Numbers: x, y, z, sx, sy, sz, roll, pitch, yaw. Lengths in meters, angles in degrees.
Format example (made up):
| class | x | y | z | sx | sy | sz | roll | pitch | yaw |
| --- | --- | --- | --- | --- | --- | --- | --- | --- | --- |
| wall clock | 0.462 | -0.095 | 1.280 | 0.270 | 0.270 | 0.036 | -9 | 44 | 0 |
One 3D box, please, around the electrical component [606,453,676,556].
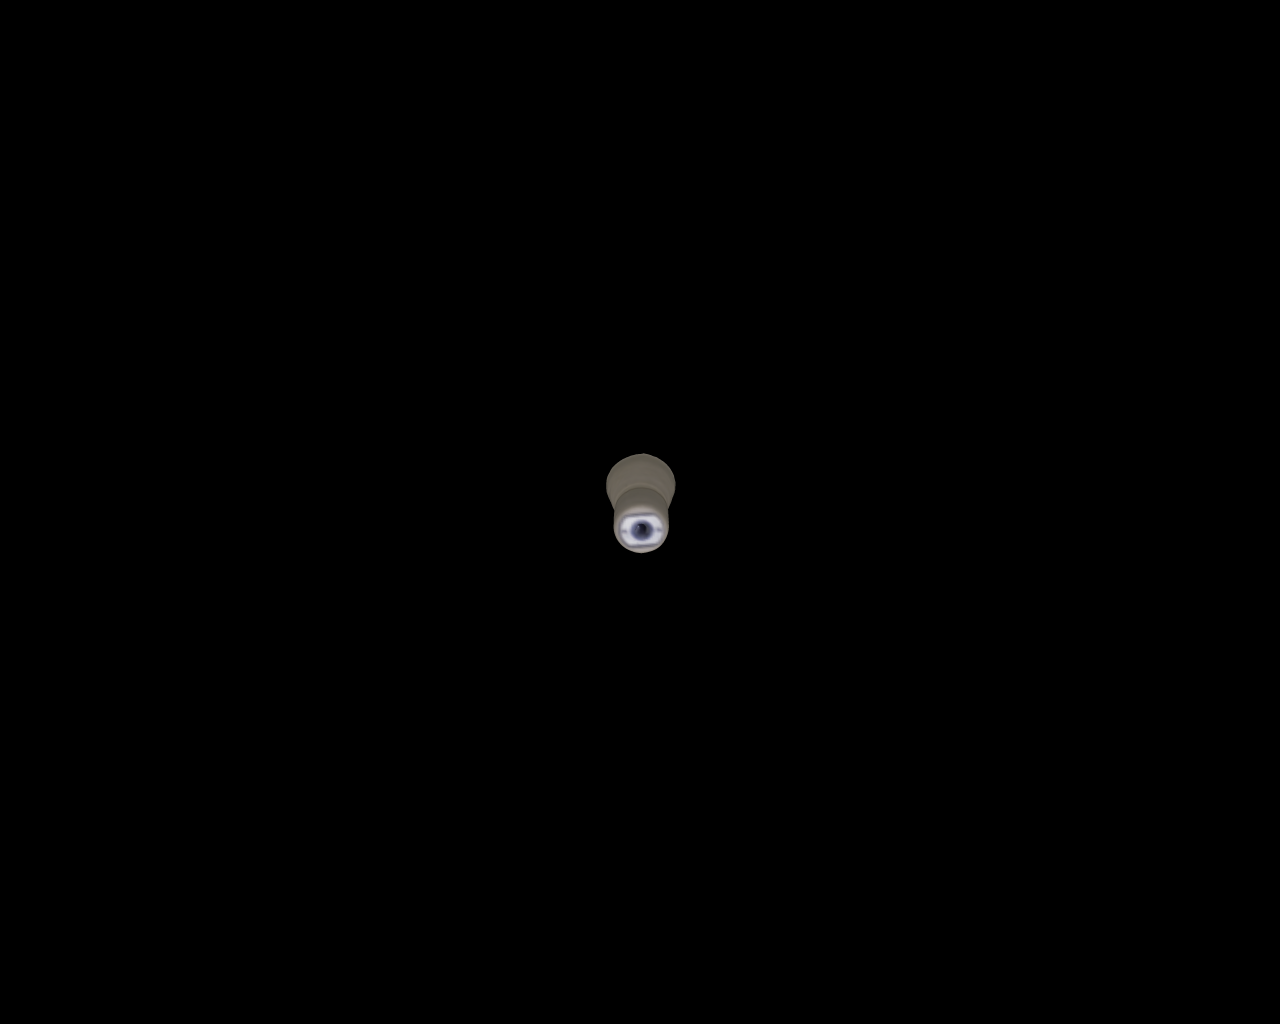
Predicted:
| class | x | y | z | sx | sy | sz | roll | pitch | yaw |
| --- | --- | --- | --- | --- | --- | --- | --- | --- | --- |
| electrical component | 0.001 | -0.003 | 0.650 | 0.044 | 0.044 | 0.065 | 0 | 28 | 0 |
